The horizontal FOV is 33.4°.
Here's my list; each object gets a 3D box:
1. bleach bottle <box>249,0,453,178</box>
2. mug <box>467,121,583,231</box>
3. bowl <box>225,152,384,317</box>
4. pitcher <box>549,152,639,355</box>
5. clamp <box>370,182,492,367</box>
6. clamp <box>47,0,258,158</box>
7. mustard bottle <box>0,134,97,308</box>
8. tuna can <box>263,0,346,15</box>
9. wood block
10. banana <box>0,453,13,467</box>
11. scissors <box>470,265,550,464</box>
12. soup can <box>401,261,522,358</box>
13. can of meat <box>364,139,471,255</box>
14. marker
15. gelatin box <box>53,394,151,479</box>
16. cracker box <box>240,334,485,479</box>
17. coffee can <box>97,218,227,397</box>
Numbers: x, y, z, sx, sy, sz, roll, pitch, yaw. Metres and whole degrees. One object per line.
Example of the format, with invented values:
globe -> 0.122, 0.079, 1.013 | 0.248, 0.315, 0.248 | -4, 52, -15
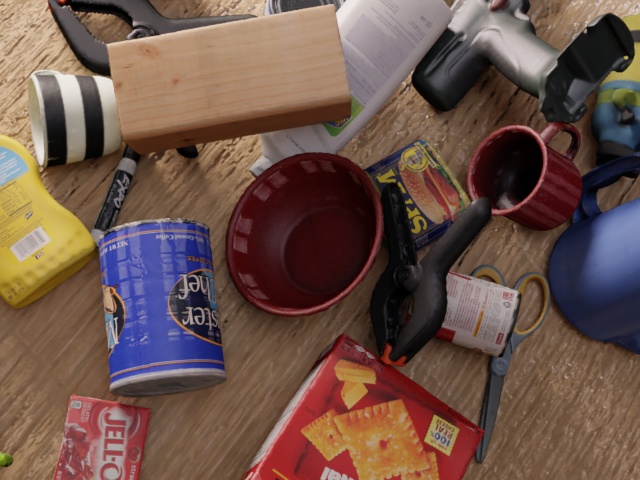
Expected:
bleach bottle -> 0.016, -0.158, 1.056 | 0.102, 0.068, 0.251 | 42, 84, -6
mug -> 0.214, -0.067, 1.059 | 0.081, 0.093, 0.117 | 22, 109, -43
bowl -> -0.007, 0.001, 1.003 | 0.162, 0.055, 0.162 | -9, 68, 23
pitcher -> 0.327, 0.001, 0.999 | 0.149, 0.243, 0.145 | 31, 66, -8
clamp -> 0.081, 0.027, 0.977 | 0.039, 0.120, 0.171 | 21, 93, -41
clamp -> -0.176, -0.182, 1.052 | 0.210, 0.036, 0.164 | 20, 74, -5
mustard bottle -> -0.295, -0.039, 0.972 | 0.096, 0.058, 0.191 | -37, 85, -11
tuna can -> -0.014, -0.235, 1.104 | 0.086, 0.034, 0.086 | 4, 73, -12
wood block -> -0.079, -0.144, 0.980 | 0.206, 0.091, 0.090 | -10, 86, 0
banana -> -0.307, 0.110, 0.927 | 0.070, 0.037, 0.198 | -25, 73, 20
scissors -> 0.162, 0.109, 1.053 | 0.096, 0.016, 0.201 | 32, 70, 0
soup can -> 0.134, 0.066, 1.020 | 0.102, 0.068, 0.068 | 17, 71, 6
can of meat -> 0.091, -0.040, 1.059 | 0.083, 0.057, 0.102 | -29, 82, -21
marker -> -0.193, -0.047, 1.018 | 0.020, 0.020, 0.121 | 20, 71, -6
gelatin box -> -0.193, 0.187, 0.944 | 0.073, 0.030, 0.089 | 12, 72, -9
cracker box -> 0.028, 0.213, 0.941 | 0.164, 0.072, 0.213 | 36, 56, -1
coffee can -> -0.141, 0.062, 0.953 | 0.102, 0.103, 0.140 | -4, 75, -14
